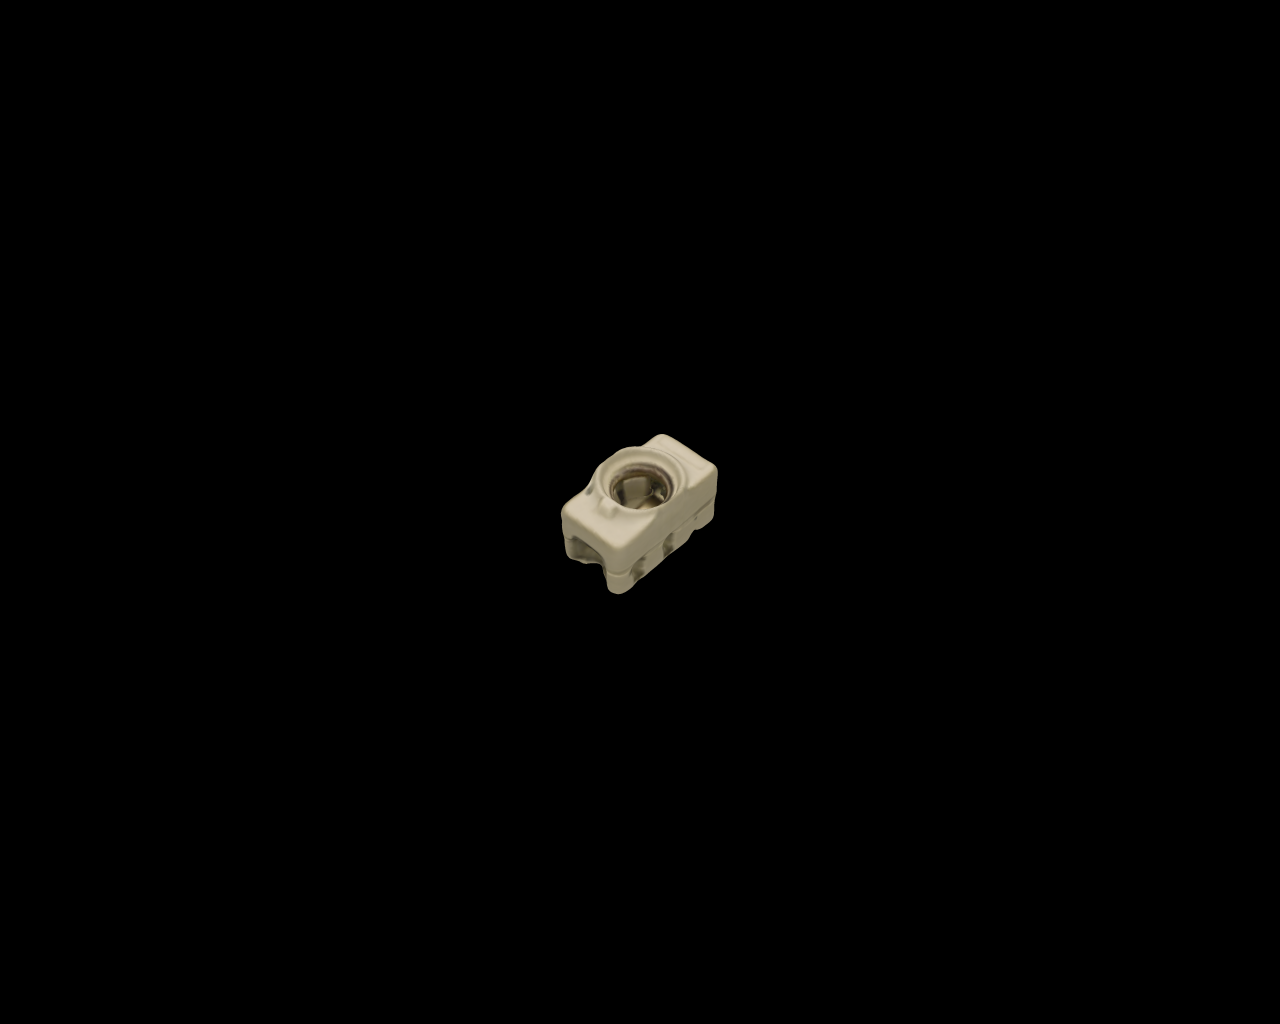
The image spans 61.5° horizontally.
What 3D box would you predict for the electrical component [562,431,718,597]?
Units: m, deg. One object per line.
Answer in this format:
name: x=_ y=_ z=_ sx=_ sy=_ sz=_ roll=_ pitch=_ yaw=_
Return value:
electrical component: x=0.001 y=-0.003 z=0.650 sx=0.050 sy=0.055 sz=0.090 roll=36 pitch=58 yaw=27
